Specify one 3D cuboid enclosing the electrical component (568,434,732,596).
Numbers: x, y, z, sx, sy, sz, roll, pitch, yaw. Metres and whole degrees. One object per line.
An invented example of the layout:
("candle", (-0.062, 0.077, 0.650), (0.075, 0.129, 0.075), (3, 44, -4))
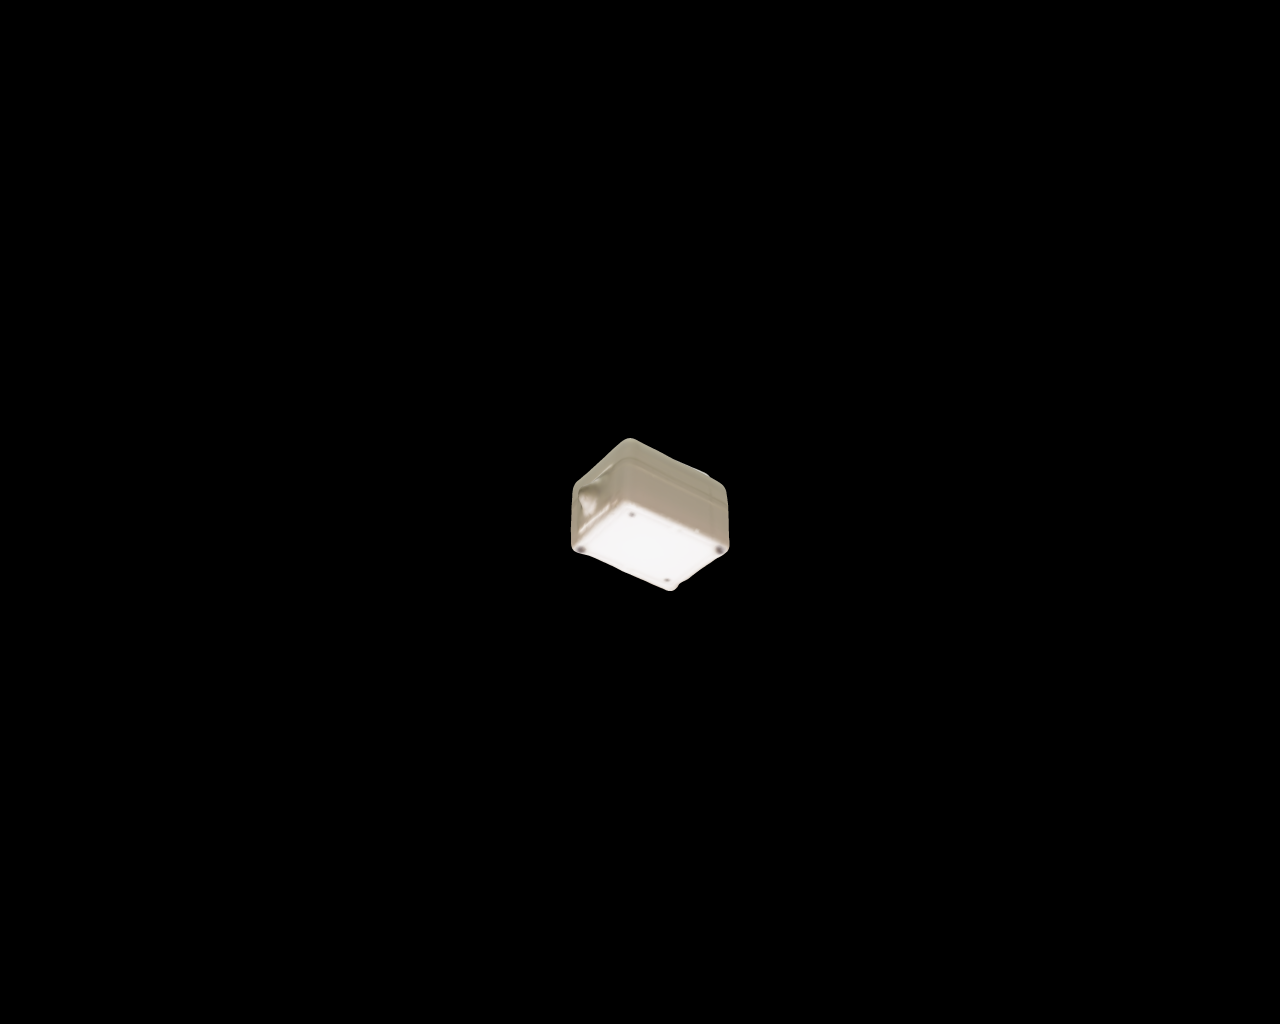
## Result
("electrical component", (0.001, -0.003, 0.650), (0.096, 0.061, 0.061), (25, -45, -28))
